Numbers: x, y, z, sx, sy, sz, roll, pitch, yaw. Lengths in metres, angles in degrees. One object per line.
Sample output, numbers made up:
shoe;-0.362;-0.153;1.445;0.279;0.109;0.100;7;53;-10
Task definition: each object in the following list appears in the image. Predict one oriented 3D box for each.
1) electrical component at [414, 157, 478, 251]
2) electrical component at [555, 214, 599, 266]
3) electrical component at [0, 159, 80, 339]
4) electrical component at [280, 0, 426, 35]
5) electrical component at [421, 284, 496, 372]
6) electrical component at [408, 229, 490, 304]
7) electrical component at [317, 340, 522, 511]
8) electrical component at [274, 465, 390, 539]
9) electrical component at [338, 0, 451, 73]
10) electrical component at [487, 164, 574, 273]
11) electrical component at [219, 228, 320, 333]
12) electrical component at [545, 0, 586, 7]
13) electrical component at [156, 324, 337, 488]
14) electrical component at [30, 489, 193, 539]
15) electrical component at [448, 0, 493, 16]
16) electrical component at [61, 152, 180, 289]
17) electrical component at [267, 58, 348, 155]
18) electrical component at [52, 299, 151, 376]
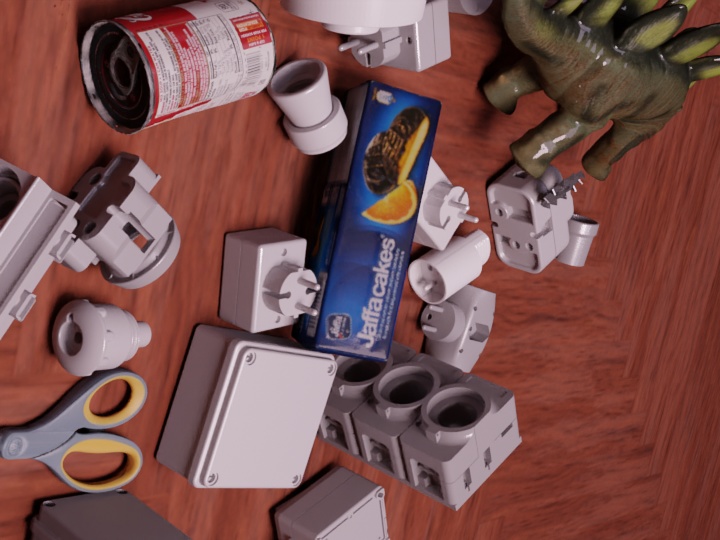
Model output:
electrical component;0.064;-0.054;0.887;0.047;0.076;0.083;-59;140;-13
electrical component;0.221;-0.031;1.109;0.040;0.040;0.046;-6;115;-48
electrical component;-0.215;0.003;0.597;0.121;0.079;0.063;-60;161;-13
electrical component;-0.004;-0.194;0.730;0.108;0.108;0.060;-21;126;-43
electrical component;0.082;0.048;0.976;0.079;0.043;0.077;16;93;-51
electrical component;0.086;-0.007;0.958;0.081;0.043;0.043;-32;128;-37
electrical component;0.042;0.116;0.874;0.089;0.150;0.061;-39;133;-33
electrical component;-0.030;0.218;0.903;0.096;0.061;0.061;-31;127;-38
electrical component;0.017;-0.172;0.793;0.077;0.066;0.047;-31;127;-38
electrical component;0.163;-0.054;1.020;0.059;0.054;0.095;-40;132;-32
electrical component;-0.057;0.011;0.774;0.047;0.077;0.065;-11;113;-47
electrical component;0.184;-0.248;0.964;0.095;0.054;0.059;-20;120;-43
electrical component;-0.082;0.103;0.799;0.109;0.056;0.108;15;94;-51
electrical component;-0.159;0.195;0.705;0.078;0.113;0.057;1;107;-49
electrical component;0.068;-0.239;0.817;0.138;0.074;0.052;24;86;-51
electrical component;-0.149;-0.025;0.669;0.078;0.058;0.057;-56;136;-17
electrical component;-0.037;-0.117;0.771;0.045;0.045;0.055;-49;138;-24
electrical component;-0.162;0.042;0.692;0.062;0.048;0.048;0;105;-56
